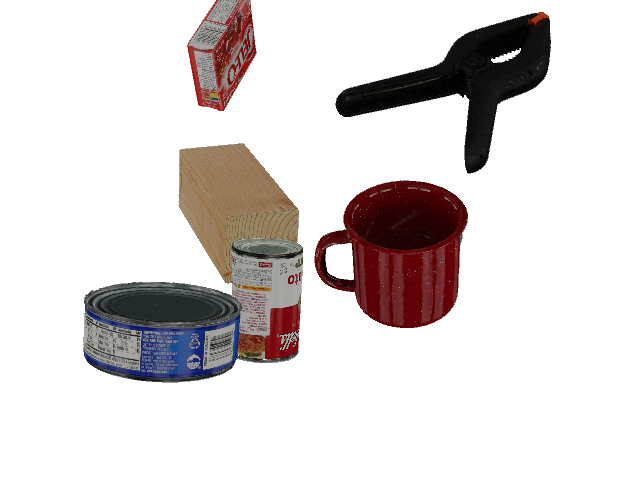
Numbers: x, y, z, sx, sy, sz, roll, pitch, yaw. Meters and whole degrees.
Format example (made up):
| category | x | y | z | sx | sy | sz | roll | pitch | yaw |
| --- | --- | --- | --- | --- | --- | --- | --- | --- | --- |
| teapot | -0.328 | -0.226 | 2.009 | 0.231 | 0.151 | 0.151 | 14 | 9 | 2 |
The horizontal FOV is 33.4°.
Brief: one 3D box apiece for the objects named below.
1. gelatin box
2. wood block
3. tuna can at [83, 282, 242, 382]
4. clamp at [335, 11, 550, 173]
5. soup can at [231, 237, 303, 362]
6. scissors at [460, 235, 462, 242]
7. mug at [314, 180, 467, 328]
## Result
| category | x | y | z | sx | sy | sz | roll | pitch | yaw |
| --- | --- | --- | --- | --- | --- | --- | --- | --- | --- |
| gelatin box | -0.089 | -0.177 | 0.990 | 0.030 | 0.089 | 0.073 | 14 | -38 | 14 |
| wood block | -0.106 | -0.038 | 1.321 | 0.090 | 0.090 | 0.206 | -7 | 29 | -21 |
| tuna can | -0.087 | 0.049 | 0.587 | 0.086 | 0.034 | 0.086 | 5 | 11 | -1 |
| clamp | 0.140 | -0.137 | 0.942 | 0.209 | 0.036 | 0.165 | -32 | 45 | -21 |
| soup can | -0.052 | 0.054 | 0.987 | 0.068 | 0.102 | 0.068 | 3 | 13 | -1 |
| scissors | 0.089 | -0.003 | 1.235 | 0.096 | 0.016 | 0.201 | 38 | 31 | 32 |
| mug | 0.054 | 0.014 | 0.822 | 0.117 | 0.081 | 0.093 | -6 | 37 | -2 |
